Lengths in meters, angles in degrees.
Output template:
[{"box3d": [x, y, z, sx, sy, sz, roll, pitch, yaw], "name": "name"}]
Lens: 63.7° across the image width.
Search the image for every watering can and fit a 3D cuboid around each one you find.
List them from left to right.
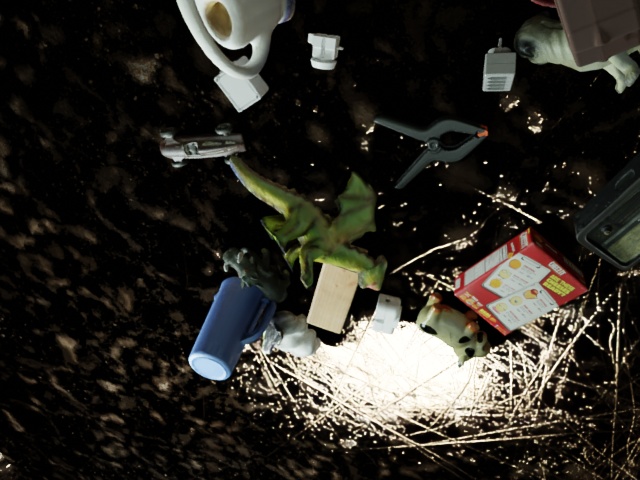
[{"box3d": [-0.156, -0.438, 0.825, 0.104, 0.341, 0.229, 1, 36, 38], "name": "watering can"}]

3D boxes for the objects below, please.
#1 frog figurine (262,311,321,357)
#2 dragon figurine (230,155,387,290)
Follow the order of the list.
[{"box3d": [-0.067, 0.251, 1.375, 0.159, 0.135, 0.125, 6, 37, -33], "name": "frog figurine"}, {"box3d": [0.003, -0.055, 1.099, 0.243, 0.410, 0.122, -30, 0, -5], "name": "dragon figurine"}]
